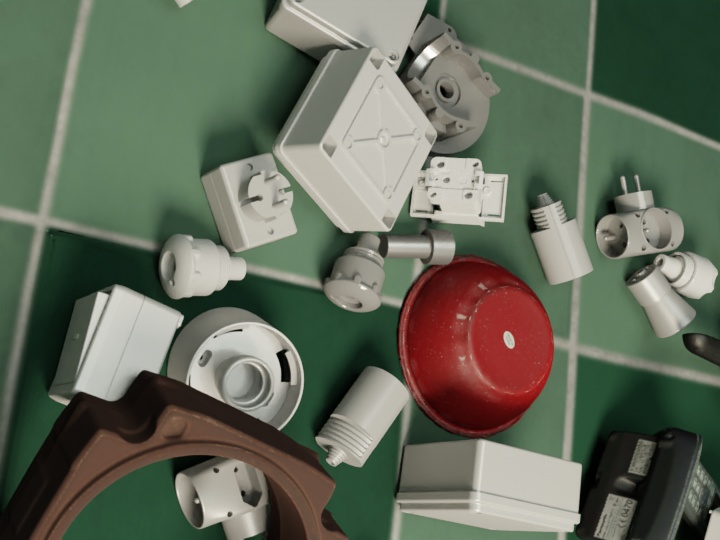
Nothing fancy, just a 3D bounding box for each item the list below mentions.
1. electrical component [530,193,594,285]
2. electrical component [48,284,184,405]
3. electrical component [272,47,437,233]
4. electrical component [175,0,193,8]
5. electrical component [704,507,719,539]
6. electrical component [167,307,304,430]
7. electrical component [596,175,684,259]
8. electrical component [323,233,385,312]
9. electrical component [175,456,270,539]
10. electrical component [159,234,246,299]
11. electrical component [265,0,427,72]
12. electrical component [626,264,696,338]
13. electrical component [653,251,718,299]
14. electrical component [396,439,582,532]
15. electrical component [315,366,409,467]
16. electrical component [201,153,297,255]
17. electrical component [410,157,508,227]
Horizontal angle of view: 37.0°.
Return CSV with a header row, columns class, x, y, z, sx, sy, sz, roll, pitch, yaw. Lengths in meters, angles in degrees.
class,x,y,z,sx,sy,sz,roll,pitch,yaw
electrical component,0.180,-0.031,0.987,0.043,0.043,0.081,-22,93,-32
electrical component,-0.174,0.063,0.741,0.061,0.062,0.096,28,68,-25
electrical component,-0.002,-0.103,0.859,0.108,0.056,0.108,49,57,-39
electrical component,-0.148,-0.231,0.819,0.043,0.043,0.062,-42,105,-30
electrical component,0.350,0.256,0.982,0.062,0.061,0.096,4,102,-55
electrical component,-0.092,0.079,0.802,0.099,0.064,0.099,-2,94,-24
electrical component,0.269,-0.054,1.045,0.077,0.044,0.079,-8,86,-32
electrical component,0.000,0.000,0.871,0.048,0.048,0.062,31,60,-24
electrical component,-0.086,0.172,0.788,0.077,0.043,0.079,-18,91,-33
electrical component,-0.115,-0.002,0.800,0.062,0.048,0.048,2,81,-39
electrical component,-0.006,-0.224,0.891,0.109,0.056,0.108,28,68,-16
electrical component,0.290,0.028,1.047,0.044,0.044,0.065,-42,99,-30
electrical component,0.320,0.002,1.068,0.062,0.043,0.043,19,72,-26
electrical component,0.103,0.174,0.867,0.109,0.109,0.056,18,70,-28
electrical component,-0.001,0.120,0.850,0.043,0.043,0.081,46,62,-17
electrical component,-0.076,-0.053,0.813,0.047,0.077,0.065,-19,92,-33
electrical component,0.083,-0.067,0.913,0.081,0.064,0.042,4,77,11
